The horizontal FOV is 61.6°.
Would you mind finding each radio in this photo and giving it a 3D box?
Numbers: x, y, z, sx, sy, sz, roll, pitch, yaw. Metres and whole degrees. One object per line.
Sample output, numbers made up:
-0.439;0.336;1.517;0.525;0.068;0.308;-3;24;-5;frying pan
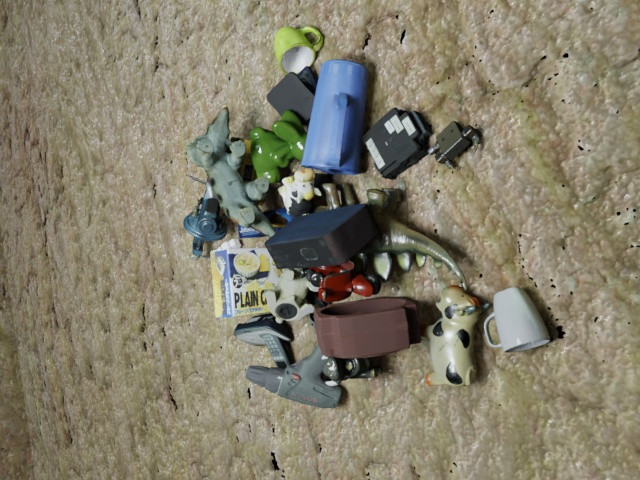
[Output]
-0.002;-0.003;1.106;0.230;0.131;0.073;-10;114;49;radio

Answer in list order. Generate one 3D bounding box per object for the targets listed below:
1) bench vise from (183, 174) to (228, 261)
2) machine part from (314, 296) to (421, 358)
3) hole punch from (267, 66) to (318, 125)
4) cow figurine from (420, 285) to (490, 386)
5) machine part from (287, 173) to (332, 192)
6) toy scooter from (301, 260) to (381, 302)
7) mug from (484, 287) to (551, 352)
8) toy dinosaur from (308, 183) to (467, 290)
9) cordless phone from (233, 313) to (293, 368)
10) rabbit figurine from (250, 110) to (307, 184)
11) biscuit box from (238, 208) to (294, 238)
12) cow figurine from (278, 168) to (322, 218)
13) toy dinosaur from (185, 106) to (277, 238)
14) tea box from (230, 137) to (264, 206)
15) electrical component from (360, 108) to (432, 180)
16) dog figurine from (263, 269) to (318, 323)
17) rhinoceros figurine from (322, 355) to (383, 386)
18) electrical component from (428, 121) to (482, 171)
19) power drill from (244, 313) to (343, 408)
-0.320;-0.053;1.495;0.224;0.129;0.240;-112;38;-49;bench vise
0.092;0.175;1.089;0.201;0.201;0.087;-175;76;-85;machine part
-0.049;-0.348;1.312;0.142;0.092;0.115;-33;103;35;hole punch
0.263;0.184;1.040;0.127;0.085;0.194;-10;82;46;cow figurine
-0.030;-0.136;1.319;0.139;0.039;0.084;-4;80;42;machine part
0.023;0.080;1.110;0.184;0.135;0.075;24;120;43;toy scooter
0.350;0.145;0.976;0.109;0.081;0.107;-32;58;43;mug
0.119;-0.016;1.155;0.472;0.105;0.198;17;109;48;toy dinosaur
-0.129;0.285;1.388;0.147;0.089;0.184;-17;98;39;cordless phone
-0.074;-0.231;1.305;0.170;0.121;0.158;0;126;17;rabbit figurine
-0.126;-0.043;1.385;0.203;0.059;0.062;-8;85;40;biscuit box
-0.043;-0.101;1.220;0.167;0.068;0.098;141;111;-74;cow figurine
-0.206;-0.125;1.293;0.404;0.131;0.192;66;163;3;toy dinosaur
-0.192;-0.180;1.417;0.068;0.098;0.169;19;104;39;tea box
0.167;-0.209;1.137;0.134;0.058;0.115;-36;70;34;electrical component
-0.063;0.085;1.282;0.172;0.121;0.191;-48;21;23;dog figurine
0.066;0.263;1.145;0.112;0.190;0.073;-14;78;21;rhinoceros figurine
0.268;-0.187;1.063;0.102;0.045;0.078;-49;33;27;electrical component
-0.036;0.277;1.243;0.232;0.086;0.207;26;92;-1;power drill
